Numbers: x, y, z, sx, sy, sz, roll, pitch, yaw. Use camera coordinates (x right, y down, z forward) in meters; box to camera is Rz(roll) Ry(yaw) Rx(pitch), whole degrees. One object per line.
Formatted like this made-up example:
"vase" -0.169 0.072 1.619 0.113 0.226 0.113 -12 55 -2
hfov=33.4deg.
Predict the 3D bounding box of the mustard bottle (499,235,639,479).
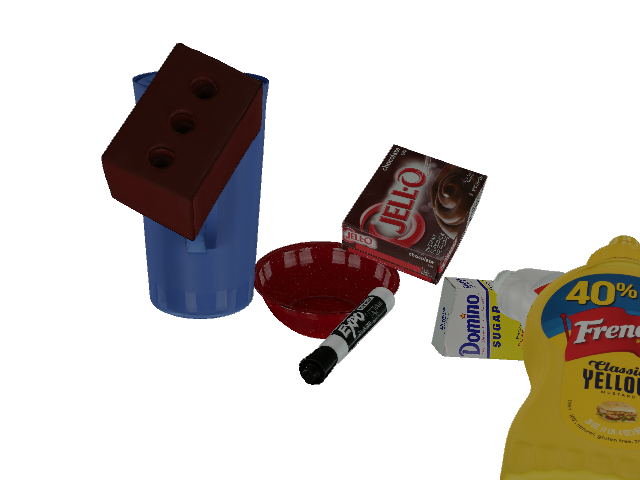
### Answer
"mustard bottle" 0.151 0.065 0.547 0.096 0.058 0.191 7 41 14

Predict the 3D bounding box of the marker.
"marker" 0.018 0.062 0.707 0.020 0.020 0.120 0 21 28

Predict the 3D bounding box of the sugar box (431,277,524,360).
"sugar box" 0.232 0.099 1.314 0.176 0.093 0.048 3 18 -16

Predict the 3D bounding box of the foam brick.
"foam brick" -0.070 -0.051 0.555 0.053 0.078 0.051 26 -20 6

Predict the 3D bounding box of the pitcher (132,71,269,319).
"pitcher" -0.120 -0.046 1.069 0.145 0.243 0.148 15 22 39

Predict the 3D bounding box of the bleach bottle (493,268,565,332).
"bleach bottle" 0.240 0.079 1.021 0.102 0.068 0.251 -15 21 -21

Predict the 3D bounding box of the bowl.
"bowl" 0.005 0.061 1.170 0.162 0.055 0.162 1 28 -1

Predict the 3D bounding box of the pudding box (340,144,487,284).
"pudding box" 0.080 -0.024 0.909 0.090 0.039 0.113 21 48 15
